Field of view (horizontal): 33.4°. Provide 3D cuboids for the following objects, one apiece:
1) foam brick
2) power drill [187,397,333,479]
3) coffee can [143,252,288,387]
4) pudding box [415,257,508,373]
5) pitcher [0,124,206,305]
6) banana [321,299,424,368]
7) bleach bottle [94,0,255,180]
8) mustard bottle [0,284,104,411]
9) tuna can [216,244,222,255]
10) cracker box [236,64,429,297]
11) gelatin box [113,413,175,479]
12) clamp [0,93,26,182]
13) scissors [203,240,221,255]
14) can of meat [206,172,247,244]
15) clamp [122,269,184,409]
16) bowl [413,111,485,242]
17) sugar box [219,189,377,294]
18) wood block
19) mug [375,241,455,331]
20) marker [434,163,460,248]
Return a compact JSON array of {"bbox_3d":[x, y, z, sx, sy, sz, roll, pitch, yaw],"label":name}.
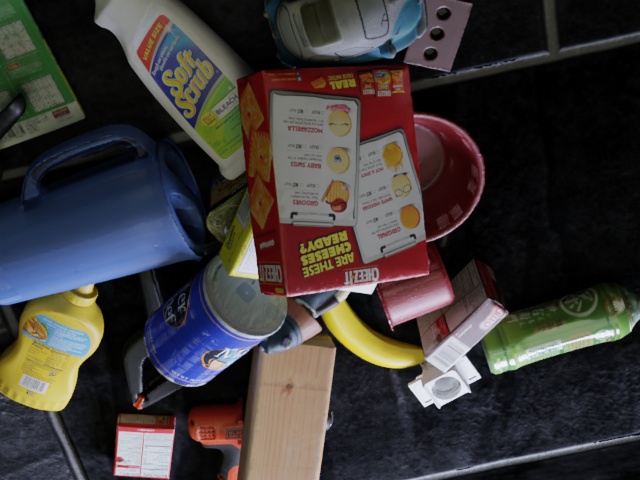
[{"bbox_3d":[0.116,-0.219,1.089,0.053,0.051,0.078,10,121,-10],"label":"foam brick"},{"bbox_3d":[-0.074,0.286,1.385,0.184,0.057,0.188,-1,119,0],"label":"power drill"},{"bbox_3d":[-0.116,0.087,1.169,0.102,0.102,0.141,30,136,-21],"label":"coffee can"},{"bbox_3d":[0.165,0.088,1.261,0.039,0.090,0.114,36,113,-22],"label":"pudding box"},{"bbox_3d":[-0.254,-0.021,1.141,0.243,0.145,0.149,-17,84,9],"label":"pitcher"},{"bbox_3d":[0.056,0.108,1.299,0.197,0.037,0.070,31,98,-23],"label":"banana"},{"bbox_3d":[-0.146,-0.179,1.088,0.103,0.068,0.250,-38,115,20],"label":"bleach bottle"},{"bbox_3d":[-0.309,0.111,1.255,0.096,0.058,0.192,25,117,-14],"label":"mustard bottle"},{"bbox_3d":[-0.076,0.031,1.226,0.086,0.034,0.086,-3,138,-3],"label":"tuna can"},{"bbox_3d":[0.013,-0.061,1.051,0.163,0.072,0.214,-7,93,-27],"label":"cracker box"},{"bbox_3d":[-0.227,0.266,1.375,0.073,0.030,0.089,5,122,-9],"label":"gelatin box"},{"bbox_3d":[-0.361,-0.100,1.121,0.120,0.039,0.171,15,130,12],"label":"clamp"},{"bbox_3d":[-0.063,-0.025,1.215,0.201,0.016,0.096,-4,124,-3],"label":"scissors"},{"bbox_3d":[-0.074,-0.051,1.158,0.102,0.084,0.057,-34,119,16],"label":"can of meat"},{"bbox_3d":[-0.168,0.120,1.285,0.164,0.036,0.210,17,115,-14],"label":"clamp"},{"bbox_3d":[0.097,-0.077,1.171,0.162,0.055,0.162,-1,120,-2],"label":"bowl"},{"bbox_3d":[-0.008,0.001,1.128,0.175,0.048,0.093,8,123,-31],"label":"sugar box"},{"bbox_3d":[-0.042,0.215,1.277,0.090,0.090,0.206,7,96,-8],"label":"wood block"},{"bbox_3d":[0.102,0.043,1.223,0.081,0.093,0.117,-21,149,2],"label":"mug"},{"bbox_3d":[0.152,-0.043,1.220,0.020,0.020,0.121,7,121,-9],"label":"marker"}]
